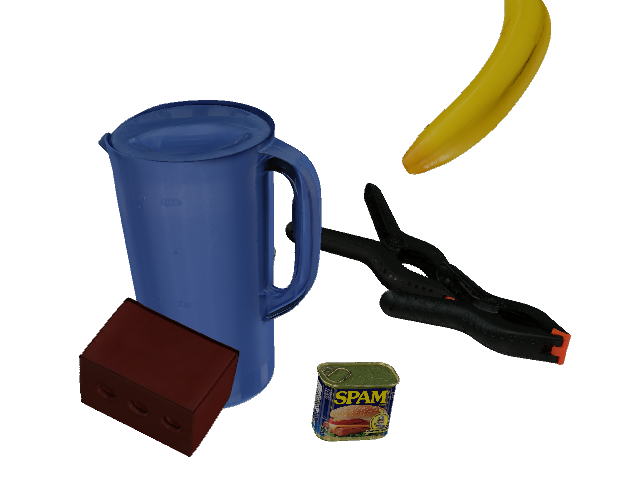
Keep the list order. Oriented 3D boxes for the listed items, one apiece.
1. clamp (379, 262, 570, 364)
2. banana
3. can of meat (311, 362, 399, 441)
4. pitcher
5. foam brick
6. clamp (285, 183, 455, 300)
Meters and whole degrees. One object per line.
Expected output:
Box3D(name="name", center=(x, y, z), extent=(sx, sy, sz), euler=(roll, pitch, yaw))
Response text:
Box3D(name="clamp", center=(0.153, 0.065, 0.992), extent=(0.172, 0.039, 0.120), euler=(21, 31, 21))
Box3D(name="banana", center=(0.131, -0.127, 0.822), extent=(0.070, 0.197, 0.037), euler=(1, -36, 48))
Box3D(name="can of meat", center=(0.042, 0.204, 1.347), extent=(0.102, 0.084, 0.057), euler=(1, 23, -16))
Box3D(name="pitcher", center=(-0.087, 0.016, 0.878), extent=(0.144, 0.243, 0.149), euler=(-14, 29, -20))
Box3D(name="foam brick", center=(-0.096, 0.081, 0.632), extent=(0.078, 0.053, 0.051), euler=(24, 48, 11))
Box3D(name="clamp", center=(0.072, 0.014, 1.247), extent=(0.164, 0.036, 0.210), euler=(-22, 51, -39))
